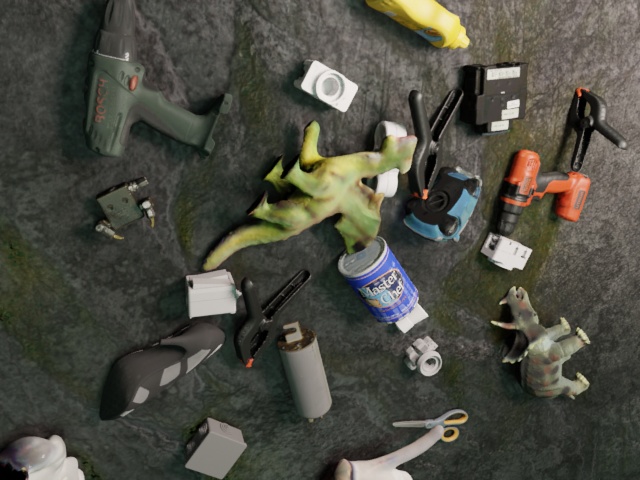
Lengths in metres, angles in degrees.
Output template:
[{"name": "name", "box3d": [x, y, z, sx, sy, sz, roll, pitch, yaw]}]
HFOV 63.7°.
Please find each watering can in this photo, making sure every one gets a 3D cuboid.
[{"name": "watering can", "box3d": [0.122, 0.539, 1.151, 0.223, 0.105, 0.345, 22, 100, -25]}]

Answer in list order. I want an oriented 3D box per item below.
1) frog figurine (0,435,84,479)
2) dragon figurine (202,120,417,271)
[{"name": "frog figurine", "box3d": [-0.486, 0.406, 0.901, 0.137, 0.124, 0.158, -63, 152, 1]}, {"name": "dragon figurine", "box3d": [0.003, -0.045, 0.895, 0.240, 0.125, 0.405, 33, 112, -24]}]
